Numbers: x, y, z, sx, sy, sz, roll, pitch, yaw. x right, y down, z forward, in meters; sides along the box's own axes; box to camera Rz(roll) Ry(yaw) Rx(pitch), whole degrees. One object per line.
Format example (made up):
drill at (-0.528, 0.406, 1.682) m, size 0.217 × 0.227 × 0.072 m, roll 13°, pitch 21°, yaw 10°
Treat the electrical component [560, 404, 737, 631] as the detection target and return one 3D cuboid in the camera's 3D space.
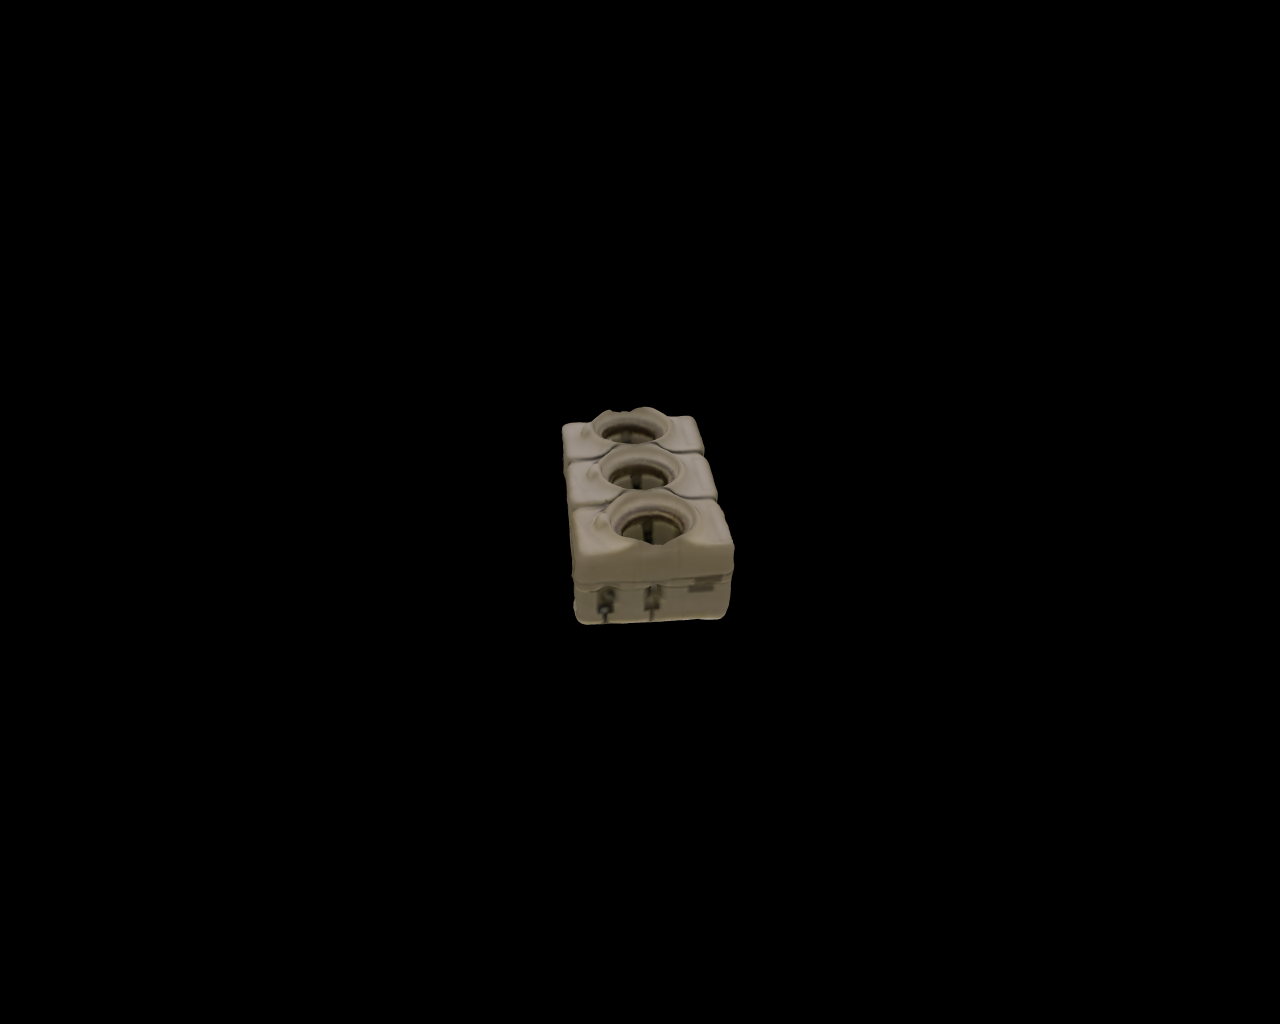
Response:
electrical component at (0.001, -0.003, 0.650) m, size 0.089 × 0.061 × 0.150 m, roll -3°, pitch 34°, yaw -5°
